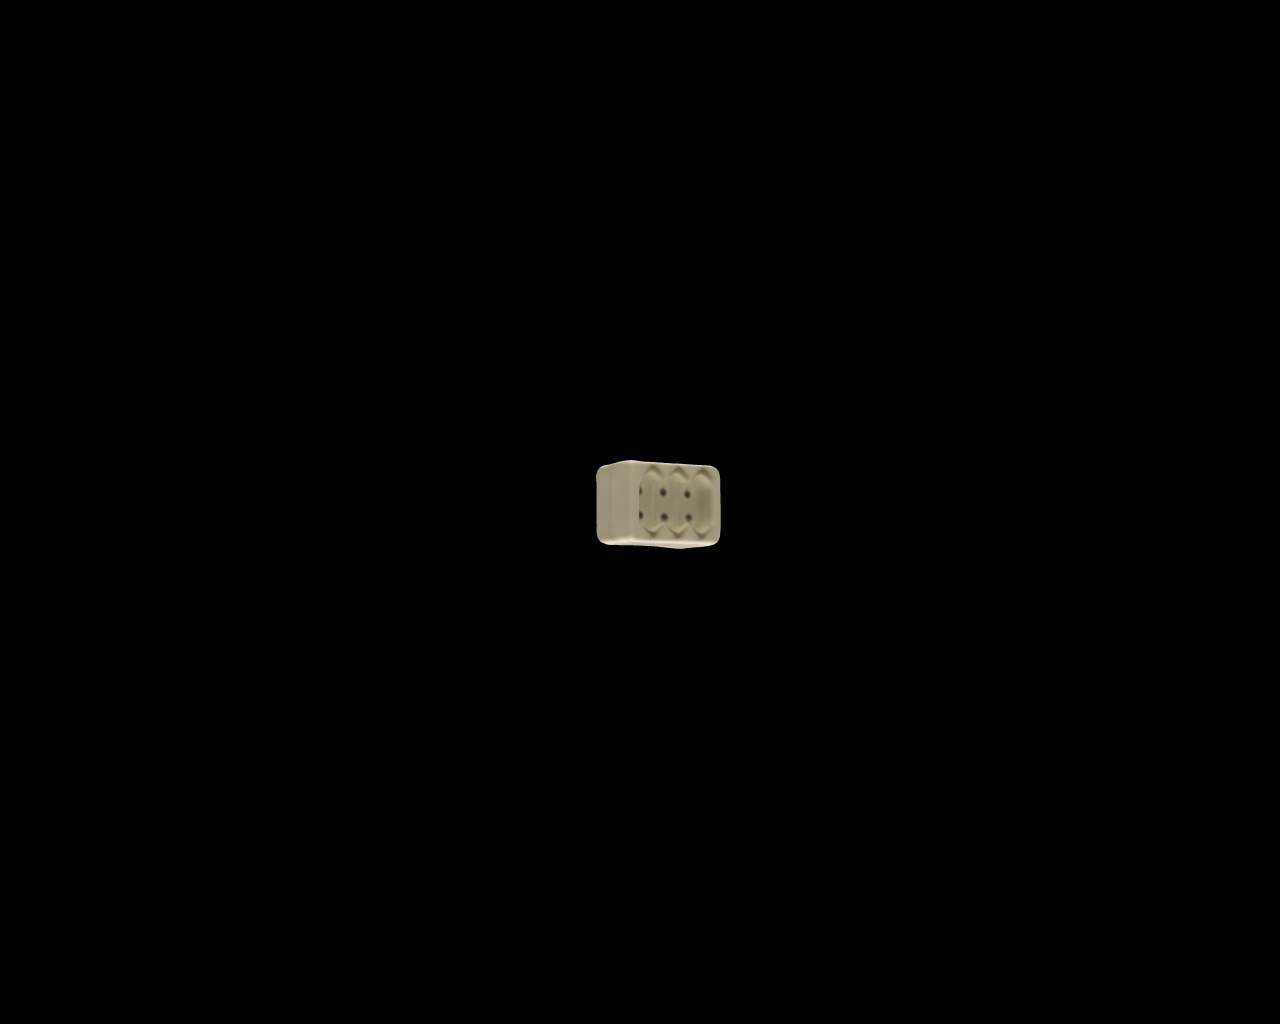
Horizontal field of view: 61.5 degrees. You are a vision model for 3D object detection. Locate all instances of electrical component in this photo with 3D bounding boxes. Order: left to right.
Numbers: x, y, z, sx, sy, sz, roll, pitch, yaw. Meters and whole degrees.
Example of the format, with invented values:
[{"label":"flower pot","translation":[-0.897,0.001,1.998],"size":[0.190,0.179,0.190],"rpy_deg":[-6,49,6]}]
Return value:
[{"label":"electrical component","translation":[0.001,-0.003,0.650],"size":[0.066,0.047,0.076],"rpy_deg":[3,-6,-33]}]
